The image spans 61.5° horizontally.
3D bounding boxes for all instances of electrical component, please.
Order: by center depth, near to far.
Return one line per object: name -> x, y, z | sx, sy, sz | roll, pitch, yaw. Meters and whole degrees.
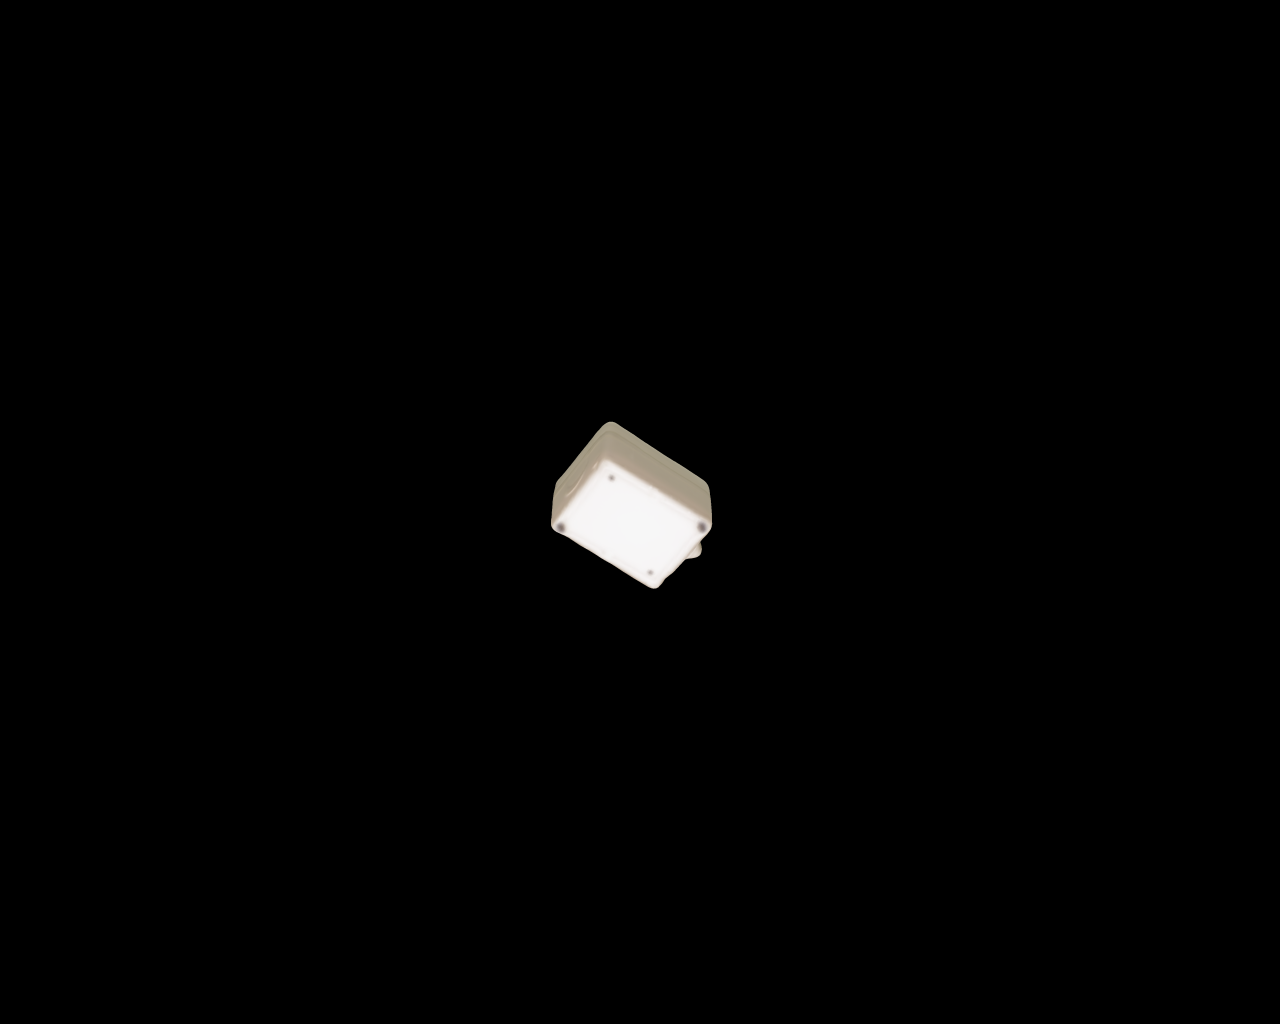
electrical component -> 0.001, -0.003, 0.650 | 0.096, 0.061, 0.061 | 32, 26, -18
